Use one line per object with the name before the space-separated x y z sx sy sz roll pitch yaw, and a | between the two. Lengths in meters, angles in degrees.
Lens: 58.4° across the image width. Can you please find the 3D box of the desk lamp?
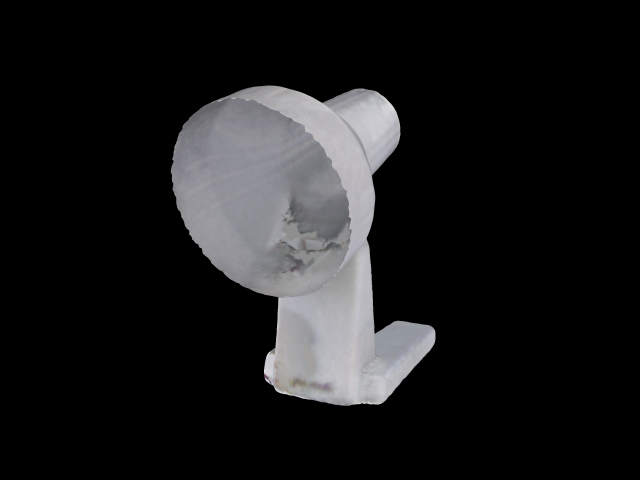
desk lamp | 0.004 0.001 0.400 0.117 0.213 0.204 6 13 27
